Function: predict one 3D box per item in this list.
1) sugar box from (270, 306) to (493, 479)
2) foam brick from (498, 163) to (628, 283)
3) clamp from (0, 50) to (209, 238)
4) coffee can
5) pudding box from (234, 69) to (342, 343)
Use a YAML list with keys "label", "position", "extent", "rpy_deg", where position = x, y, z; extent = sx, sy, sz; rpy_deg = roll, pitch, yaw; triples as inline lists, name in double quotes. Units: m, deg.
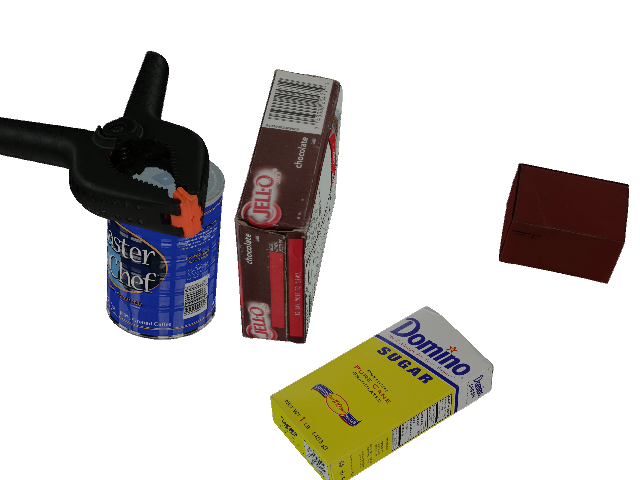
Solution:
- label: "sugar box"
  position: [0.054, 0.133, 0.931]
  extent: [0.176, 0.048, 0.093]
  rpy_deg: [-30, 50, -21]
- label: "foam brick"
  position: [0.167, -0.012, 0.735]
  extent: [0.078, 0.051, 0.053]
  rpy_deg: [12, -34, 6]
- label: "clamp"
  position: [-0.132, -0.069, 0.738]
  extent: [0.164, 0.036, 0.210]
  rpy_deg: [-31, 46, -29]
- label: "coffee can"
  position: [-0.141, 0.003, 0.960]
  extent: [0.102, 0.140, 0.103]
  rpy_deg: [5, 33, -3]
- label: "pudding box"
  position: [-0.016, -0.017, 0.550]
  extent: [0.039, 0.113, 0.090]
  rpy_deg: [9, -41, 5]
